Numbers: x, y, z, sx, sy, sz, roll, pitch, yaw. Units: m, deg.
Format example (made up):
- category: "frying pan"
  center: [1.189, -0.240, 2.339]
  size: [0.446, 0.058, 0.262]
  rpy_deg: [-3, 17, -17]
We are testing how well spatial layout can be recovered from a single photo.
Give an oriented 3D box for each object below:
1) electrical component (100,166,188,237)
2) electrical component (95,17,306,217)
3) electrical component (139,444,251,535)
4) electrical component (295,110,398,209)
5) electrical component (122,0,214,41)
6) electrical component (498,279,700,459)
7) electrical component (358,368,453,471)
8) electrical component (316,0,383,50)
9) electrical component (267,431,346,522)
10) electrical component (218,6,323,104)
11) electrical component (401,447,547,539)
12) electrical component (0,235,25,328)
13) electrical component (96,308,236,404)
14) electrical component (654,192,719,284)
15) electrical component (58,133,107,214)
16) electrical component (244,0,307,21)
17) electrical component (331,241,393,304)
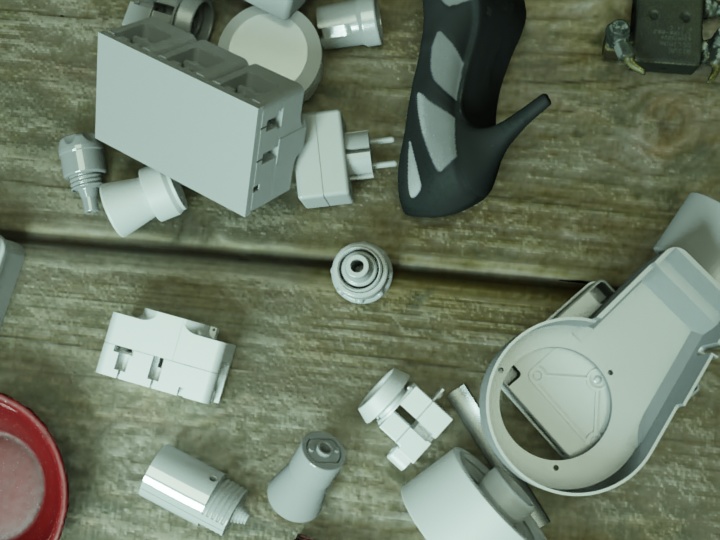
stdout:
- category: "electrical component"
  center: [-0.168, -0.056, 0.836]
  size: [0.055, 0.045, 0.045]
  rpy_deg: [-22, 83, 1]
- category: "electrical component"
  center: [-0.119, -0.117, 0.797]
  size: [0.150, 0.062, 0.089]
  rpy_deg: [28, 127, 23]
- category: "electrical component"
  center: [-0.120, 0.169, 0.811]
  size: [0.081, 0.043, 0.043]
  rpy_deg: [26, 87, 6]
- category: "electrical component"
  center: [-0.010, -0.087, 0.827]
  size: [0.077, 0.047, 0.065]
  rpy_deg: [-7, 84, 3]
- category: "electrical component"
  center: [-0.149, -0.201, 0.849]
  size: [0.055, 0.048, 0.066]
  rpy_deg: [19, 86, 13]
- category: "electrical component"
  center: [0.171, 0.081, 0.792]
  size: [0.109, 0.056, 0.108]
  rpy_deg: [-41, 83, -1]
- category: "electrical component"
  center: [0.033, 0.107, 0.806]
  size: [0.055, 0.048, 0.066]
  rpy_deg: [42, 88, -1]
- category: "electrical component"
  center: [-0.008, -0.193, 0.842]
  size: [0.046, 0.040, 0.040]
  rpy_deg: [-8, 84, 9]
- category: "electrical component"
  center: [-0.037, 0.150, 0.791]
  size: [0.044, 0.044, 0.065]
  rpy_deg: [34, 128, 7]
- category: "electrical component"
  center: [-0.068, -0.162, 0.836]
  size: [0.080, 0.051, 0.080]
  rpy_deg: [0, 85, 4]
- category: "electrical component"
  center: [0.088, 0.173, 0.759]
  size: [0.060, 0.108, 0.108]
  rpy_deg: [-44, 83, 7]
- category: "electrical component"
  center: [-0.319, 0.019, 0.833]
  size: [0.078, 0.057, 0.113]
  rpy_deg: [17, 86, 6]
- category: "electrical component"
  center: [-0.146, 0.063, 0.819]
  size: [0.089, 0.050, 0.055]
  rpy_deg: [15, 85, 5]
- category: "electrical component"
  center: [0.261, 0.001, 0.771]
  size: [0.108, 0.108, 0.060]
  rpy_deg: [39, 94, 7]
- category: "electrical component"
  center: [-0.216, -0.075, 0.847]
  size: [0.035, 0.035, 0.061]
  rpy_deg: [-11, 86, 3]
- category: "electrical component"
  center: [-0.072, -0.258, 0.820]
  size: [0.109, 0.056, 0.108]
  rpy_deg: [29, 51, 6]
- category: "electrical component"
  center: [0.000, 0.000, 0.810]
  size: [0.048, 0.062, 0.048]
  rpy_deg: [0, 84, 4]
